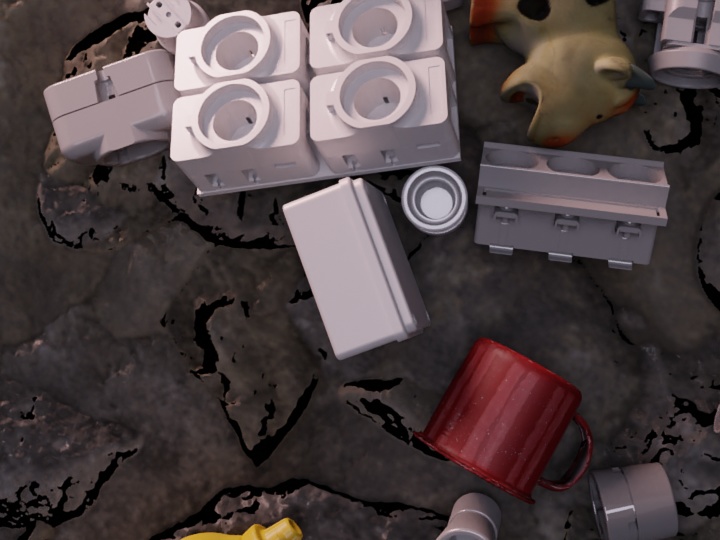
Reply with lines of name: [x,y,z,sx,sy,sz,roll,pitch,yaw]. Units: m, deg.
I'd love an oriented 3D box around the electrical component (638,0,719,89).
electrical component: [0.228,-0.157,0.730,0.078,0.058,0.057,9,86,7]

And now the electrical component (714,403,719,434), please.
electrical component: [0.290,0.088,0.720,0.077,0.044,0.079,23,90,7]

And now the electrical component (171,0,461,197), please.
electrical component: [-0.031,-0.121,0.728,0.186,0.060,0.105,-7,66,13]

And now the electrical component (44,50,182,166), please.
electrical component: [-0.170,-0.112,0.774,0.095,0.054,0.059,-18,86,6]

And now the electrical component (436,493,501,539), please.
electrical component: [0.076,0.180,0.731,0.044,0.065,0.044,4,106,13]

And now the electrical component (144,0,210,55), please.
electrical component: [-0.132,-0.179,0.776,0.040,0.046,0.040,0,88,6]

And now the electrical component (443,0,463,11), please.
electrical component: [0.051,-0.227,0.746,0.058,0.057,0.078,-17,79,-3]

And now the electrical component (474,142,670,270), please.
electrical component: [0.140,-0.044,0.729,0.121,0.078,0.063,7,118,7]

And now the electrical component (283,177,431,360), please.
electrical component: [0.000,0.000,0.724,0.056,0.109,0.108,-21,86,8]

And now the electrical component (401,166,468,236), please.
electrical component: [0.053,-0.047,0.746,0.045,0.055,0.045,0,88,6]

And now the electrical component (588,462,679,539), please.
electrical component: [0.184,0.158,0.725,0.047,0.055,0.055,-11,87,2]
